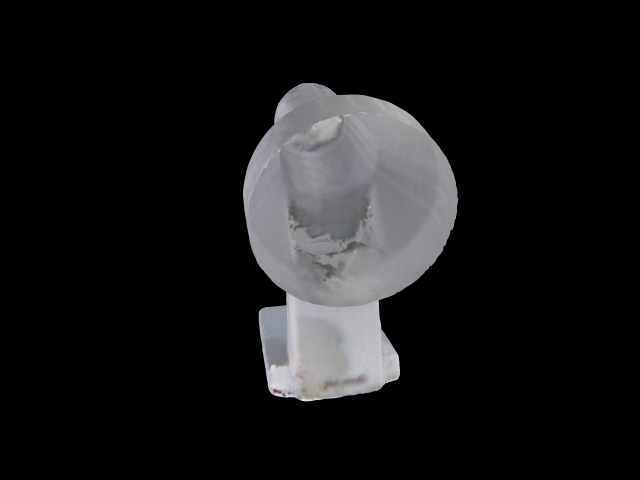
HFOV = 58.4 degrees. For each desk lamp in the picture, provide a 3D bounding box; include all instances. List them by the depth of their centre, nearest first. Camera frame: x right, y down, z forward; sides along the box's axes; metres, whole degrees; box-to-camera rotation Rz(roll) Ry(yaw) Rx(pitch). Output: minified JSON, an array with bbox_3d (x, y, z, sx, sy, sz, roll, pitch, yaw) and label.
[{"bbox_3d":[0.004,0.001,0.400,0.118,0.214,0.203,-3,16,-11],"label":"desk lamp"}]
